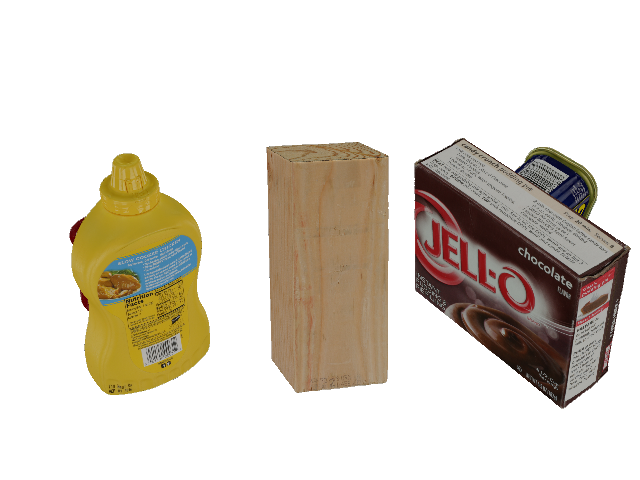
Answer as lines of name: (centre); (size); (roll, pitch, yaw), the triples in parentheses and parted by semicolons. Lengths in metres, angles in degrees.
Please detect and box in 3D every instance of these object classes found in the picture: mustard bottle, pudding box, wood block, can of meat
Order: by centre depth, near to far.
pudding box: (0.094, 0.014, 0.529); (0.039, 0.090, 0.114); (-32, 49, -25)
can of meat: (0.135, -0.001, 0.731); (0.057, 0.102, 0.083); (36, 48, 23)
mustard bottle: (-0.133, 0.021, 0.781); (0.096, 0.192, 0.058); (-21, 43, -26)
wood block: (0.007, 0.021, 0.962); (0.090, 0.206, 0.091); (-4, 14, -15)

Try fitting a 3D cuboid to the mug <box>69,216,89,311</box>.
mug: (-0.204, 0.032, 1.064); (0.093, 0.081, 0.117); (6, 31, 6)
